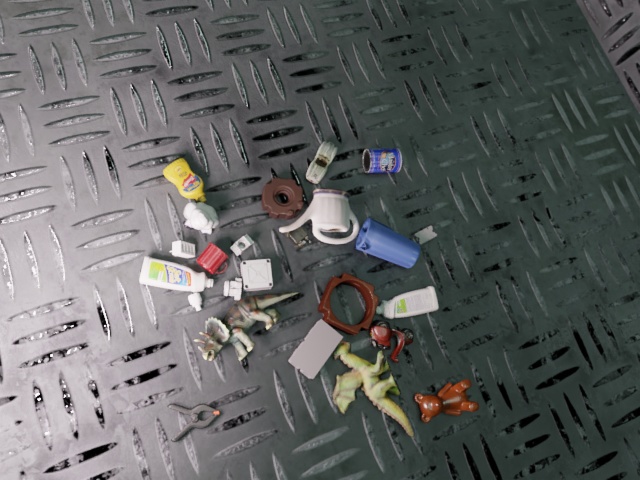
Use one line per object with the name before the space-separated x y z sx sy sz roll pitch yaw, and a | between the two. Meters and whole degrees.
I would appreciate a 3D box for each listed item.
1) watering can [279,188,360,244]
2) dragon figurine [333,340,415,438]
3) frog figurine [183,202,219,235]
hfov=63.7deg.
watering can | 0.006 -0.102 2.021 0.347 0.103 0.227 8 71 -26
dragon figurine | 0.167 0.551 1.880 0.243 0.121 0.415 -20 76 -1
frog figurine | -0.437 -0.090 1.894 0.137 0.157 0.124 39 68 0
